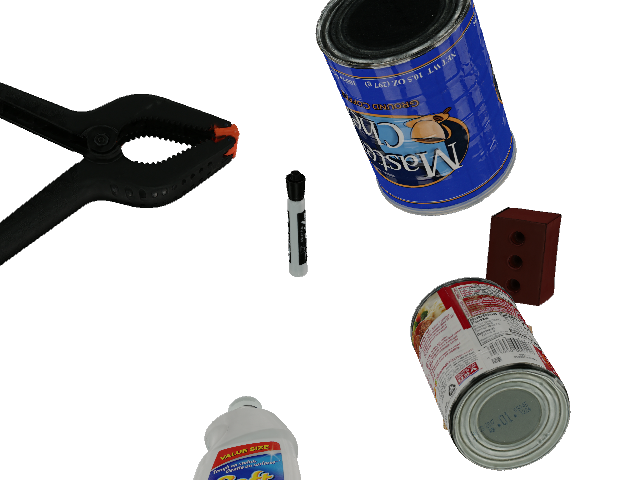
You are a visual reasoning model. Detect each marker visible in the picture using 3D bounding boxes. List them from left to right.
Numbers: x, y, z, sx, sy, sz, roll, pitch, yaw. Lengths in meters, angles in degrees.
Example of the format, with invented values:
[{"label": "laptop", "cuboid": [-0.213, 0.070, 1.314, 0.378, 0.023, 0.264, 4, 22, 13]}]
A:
[{"label": "marker", "cuboid": [-0.023, -0.016, 1.048, 0.020, 0.121, 0.020, 0, 37, 0]}]

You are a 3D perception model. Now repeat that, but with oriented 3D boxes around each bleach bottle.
[{"label": "bleach bottle", "cuboid": [-0.063, 0.204, 0.811, 0.102, 0.068, 0.251, -4, 28, -3]}]

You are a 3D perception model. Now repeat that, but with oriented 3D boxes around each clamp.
[{"label": "clamp", "cuboid": [-0.162, -0.053, 0.771, 0.209, 0.164, 0.036, -1, -30, -11]}]

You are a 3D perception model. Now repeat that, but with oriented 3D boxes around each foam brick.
[{"label": "foam brick", "cuboid": [0.182, 0.014, 0.960, 0.053, 0.078, 0.051, 9, 16, 25]}]

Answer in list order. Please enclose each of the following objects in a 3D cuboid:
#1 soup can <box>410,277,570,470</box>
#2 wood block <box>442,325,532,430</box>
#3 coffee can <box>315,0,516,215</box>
[{"label": "soup can", "cuboid": [0.095, 0.073, 0.608, 0.068, 0.068, 0.102, 0, 25, -8]}, {"label": "wood block", "cuboid": [0.245, 0.196, 1.544, 0.091, 0.090, 0.205, 3, 17, 20]}, {"label": "coffee can", "cuboid": [0.068, -0.100, 0.720, 0.103, 0.102, 0.140, 0, -40, 25]}]
